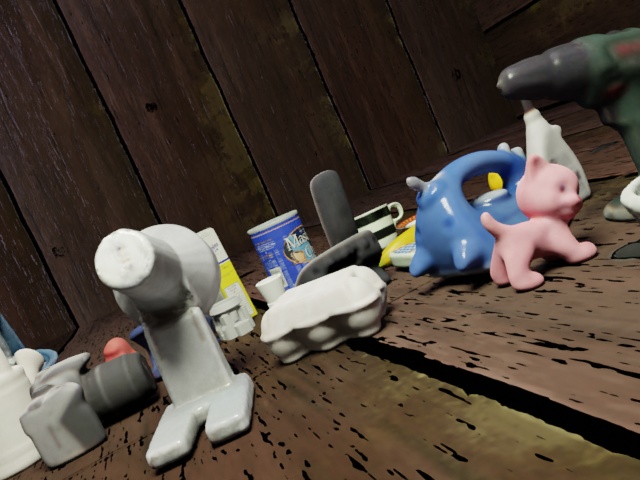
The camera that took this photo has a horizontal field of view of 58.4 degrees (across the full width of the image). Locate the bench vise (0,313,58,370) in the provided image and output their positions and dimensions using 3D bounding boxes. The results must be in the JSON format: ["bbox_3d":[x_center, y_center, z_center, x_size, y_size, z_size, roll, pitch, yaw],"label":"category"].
[{"bbox_3d":[-0.494,0.198,0.904,0.122,0.220,0.206,-30,9,-41],"label":"bench vise"}]

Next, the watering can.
[{"bbox_3d":[-0.425,0.200,0.741,0.101,0.194,0.172,-25,6,-7],"label":"watering can"}]

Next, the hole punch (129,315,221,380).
[{"bbox_3d":[-0.222,0.150,0.882,0.108,0.091,0.101,-23,6,8],"label":"hole punch"}]

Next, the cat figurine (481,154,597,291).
[{"bbox_3d":[0.220,-0.027,0.584,0.128,0.118,0.067,-26,7,-14],"label":"cat figurine"}]

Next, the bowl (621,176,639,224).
[{"bbox_3d":[0.322,-0.029,0.424,0.167,0.075,0.167,-24,6,3],"label":"bowl"}]

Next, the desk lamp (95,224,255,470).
[{"bbox_3d":[-0.151,0.085,0.594,0.118,0.213,0.203,-24,6,-4],"label":"desk lamp"}]

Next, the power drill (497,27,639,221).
[{"bbox_3d":[0.333,-0.133,0.636,0.229,0.208,0.075,-24,7,-4],"label":"power drill"}]

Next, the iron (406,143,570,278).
[{"bbox_3d":[0.211,-0.050,0.703,0.259,0.141,0.118,-28,8,-32],"label":"iron"}]

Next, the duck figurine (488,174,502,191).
[{"bbox_3d":[0.284,-0.073,0.878,0.105,0.086,0.077,-29,8,-40],"label":"duck figurine"}]

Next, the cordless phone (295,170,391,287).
[{"bbox_3d":[0.008,0.003,0.820,0.148,0.185,0.094,-29,8,-39],"label":"cordless phone"}]

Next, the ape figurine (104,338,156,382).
[{"bbox_3d":[-0.273,0.182,0.803,0.077,0.092,0.076,-21,7,22],"label":"ape figurine"}]

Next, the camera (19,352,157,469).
[{"bbox_3d":[-0.287,0.192,0.723,0.137,0.101,0.143,-25,6,-9],"label":"camera"}]

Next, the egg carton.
[{"bbox_3d":[0.006,0.085,0.672,0.150,0.069,0.107,-22,7,15],"label":"egg carton"}]

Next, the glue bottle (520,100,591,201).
[{"bbox_3d":[0.315,-0.125,0.798,0.078,0.173,0.037,-26,7,-19],"label":"glue bottle"}]
